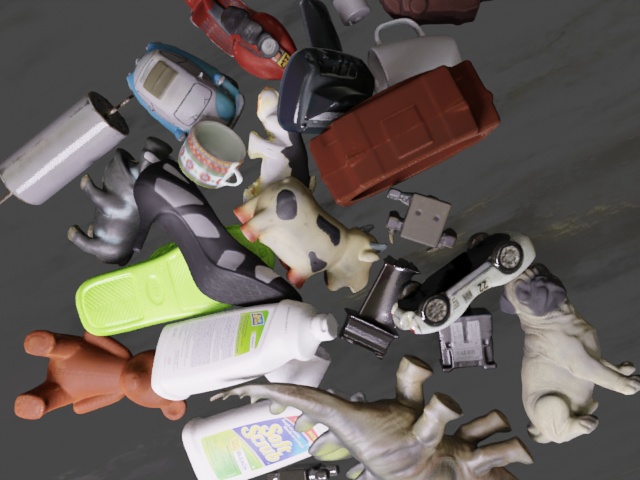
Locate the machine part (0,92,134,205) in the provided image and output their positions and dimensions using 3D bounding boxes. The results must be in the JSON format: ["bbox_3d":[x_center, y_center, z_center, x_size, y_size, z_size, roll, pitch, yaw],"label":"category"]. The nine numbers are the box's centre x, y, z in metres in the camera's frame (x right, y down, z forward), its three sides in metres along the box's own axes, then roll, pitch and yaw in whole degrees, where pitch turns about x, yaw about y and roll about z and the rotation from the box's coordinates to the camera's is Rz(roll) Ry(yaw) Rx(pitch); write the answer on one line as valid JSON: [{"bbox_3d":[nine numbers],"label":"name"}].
[{"bbox_3d":[-0.355,-0.126,0.747,0.243,0.079,0.079,-37,89,7],"label":"machine part"}]

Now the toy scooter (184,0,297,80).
[{"bbox_3d":[-0.109,-0.277,0.681,0.184,0.135,0.075,38,96,1],"label":"toy scooter"}]

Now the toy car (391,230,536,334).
[{"bbox_3d":[0.180,0.052,0.681,0.202,0.074,0.056,-34,109,-9],"label":"toy car"}]

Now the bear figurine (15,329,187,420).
[{"bbox_3d":[-0.285,0.188,0.735,0.196,0.132,0.120,7,84,12],"label":"bear figurine"}]

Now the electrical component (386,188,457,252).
[{"bbox_3d":[0.134,-0.023,0.715,0.102,0.045,0.078,12,98,6],"label":"electrical component"}]

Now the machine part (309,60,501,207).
[{"bbox_3d":[0.094,-0.119,0.635,0.201,0.201,0.087,-26,87,7],"label":"machine part"}]

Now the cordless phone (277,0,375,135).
[{"bbox_3d":[-0.004,-0.227,0.672,0.089,0.146,0.184,-23,83,41],"label":"cordless phone"}]

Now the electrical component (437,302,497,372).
[{"bbox_3d":[0.192,0.112,0.717,0.075,0.048,0.119,-3,95,6],"label":"electrical component"}]

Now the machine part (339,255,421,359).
[{"bbox_3d":[0.084,0.087,0.733,0.084,0.039,0.138,28,98,9],"label":"machine part"}]

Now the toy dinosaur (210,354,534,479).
[{"bbox_3d":[0.099,0.257,0.681,0.471,0.105,0.198,33,100,-13],"label":"toy dinosaur"}]

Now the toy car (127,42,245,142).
[{"bbox_3d":[-0.187,-0.200,0.711,0.162,0.103,0.109,38,96,1],"label":"toy car"}]

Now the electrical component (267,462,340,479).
[{"bbox_3d":[-0.024,0.324,0.746,0.094,0.063,0.021,-13,73,21],"label":"electrical component"}]

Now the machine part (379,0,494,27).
[{"bbox_3d":[0.153,-0.363,0.686,0.179,0.056,0.179,0,93,5],"label":"machine part"}]

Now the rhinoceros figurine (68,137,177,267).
[{"bbox_3d":[-0.267,-0.056,0.743,0.112,0.073,0.190,26,96,5],"label":"rhinoceros figurine"}]

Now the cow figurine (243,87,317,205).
[{"bbox_3d":[-0.049,-0.115,0.717,0.098,0.068,0.167,7,98,-3],"label":"cow figurine"}]

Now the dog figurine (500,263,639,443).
[{"bbox_3d":[0.283,0.144,0.695,0.172,0.121,0.191,-45,74,4],"label":"dog figurine"}]

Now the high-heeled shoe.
[{"bbox_3d":[-0.126,-0.007,0.694,0.248,0.086,0.145,25,52,-17],"label":"high-heeled shoe"}]

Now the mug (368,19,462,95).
[{"bbox_3d":[0.120,-0.231,0.692,0.107,0.081,0.109,-16,83,-4],"label":"mug"}]

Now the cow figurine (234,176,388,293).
[{"bbox_3d":[-0.001,-0.002,0.692,0.127,0.086,0.194,-39,120,8],"label":"cow figurine"}]
